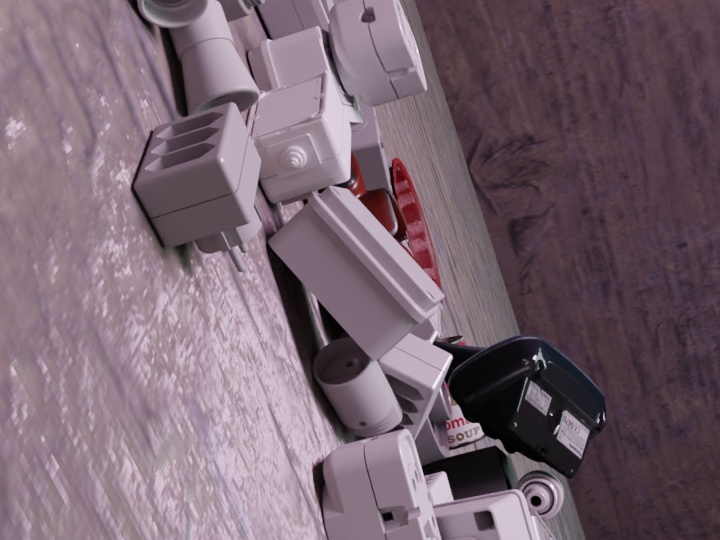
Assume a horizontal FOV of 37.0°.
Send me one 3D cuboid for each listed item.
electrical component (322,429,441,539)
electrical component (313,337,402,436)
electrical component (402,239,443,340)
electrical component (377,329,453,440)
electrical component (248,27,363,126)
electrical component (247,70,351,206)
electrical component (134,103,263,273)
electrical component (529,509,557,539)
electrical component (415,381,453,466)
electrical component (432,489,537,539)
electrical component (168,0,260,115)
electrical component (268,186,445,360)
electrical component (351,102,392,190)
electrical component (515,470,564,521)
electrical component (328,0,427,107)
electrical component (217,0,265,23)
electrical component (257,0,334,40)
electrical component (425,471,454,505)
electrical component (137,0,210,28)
[{"bbox_3d":[0.013,0.156,0.689,0.054,0.059,0.095,4,71,-79],"label":"electrical component"},{"bbox_3d":[0.001,0.090,0.768,0.043,0.043,0.081,-95,164,-46],"label":"electrical component"},{"bbox_3d":[0.029,0.022,0.984,0.096,0.061,0.061,61,15,-23],"label":"electrical component"},{"bbox_3d":[0.042,0.077,0.826,0.075,0.047,0.083,-56,168,-39],"label":"electrical component"},{"bbox_3d":[-0.042,-0.146,0.864,0.113,0.057,0.078,-38,112,-79],"label":"electrical component"},{"bbox_3d":[-0.042,-0.089,0.766,0.096,0.062,0.061,-90,160,-57],"label":"electrical component"},{"bbox_3d":[-0.075,-0.034,0.557,0.065,0.047,0.076,-90,160,-56],"label":"electrical component"},{"bbox_3d":[0.127,0.276,0.968,0.186,0.105,0.060,54,22,-60],"label":"electrical component"},{"bbox_3d":[0.044,0.114,0.908,0.108,0.060,0.108,-16,90,-79],"label":"electrical component"},{"bbox_3d":[0.070,0.216,0.740,0.056,0.109,0.108,-5,78,-58],"label":"electrical component"},{"bbox_3d":[-0.090,-0.126,0.636,0.044,0.044,0.065,24,46,-76],"label":"electrical component"},{"bbox_3d":[0.000,0.000,0.744,0.113,0.057,0.078,48,9,5],"label":"electrical component"},{"bbox_3d":[-0.005,-0.098,0.991,0.096,0.061,0.061,74,6,-47],"label":"electrical component"},{"bbox_3d":[0.157,0.200,0.947,0.062,0.043,0.043,21,54,-76],"label":"electrical component"},{"bbox_3d":[0.012,-0.174,0.853,0.095,0.059,0.053,51,25,-65],"label":"electrical component"},{"bbox_3d":[-0.081,-0.190,0.715,0.048,0.062,0.048,-16,90,-79],"label":"electrical component"},{"bbox_3d":[-0.050,-0.224,0.925,0.061,0.061,0.096,-93,163,-51],"label":"electrical component"},{"bbox_3d":[0.049,0.205,0.835,0.083,0.047,0.075,5,69,-79],"label":"electrical component"},{"bbox_3d":[-0.108,-0.167,0.607,0.040,0.040,0.046,56,16,-58],"label":"electrical component"}]
